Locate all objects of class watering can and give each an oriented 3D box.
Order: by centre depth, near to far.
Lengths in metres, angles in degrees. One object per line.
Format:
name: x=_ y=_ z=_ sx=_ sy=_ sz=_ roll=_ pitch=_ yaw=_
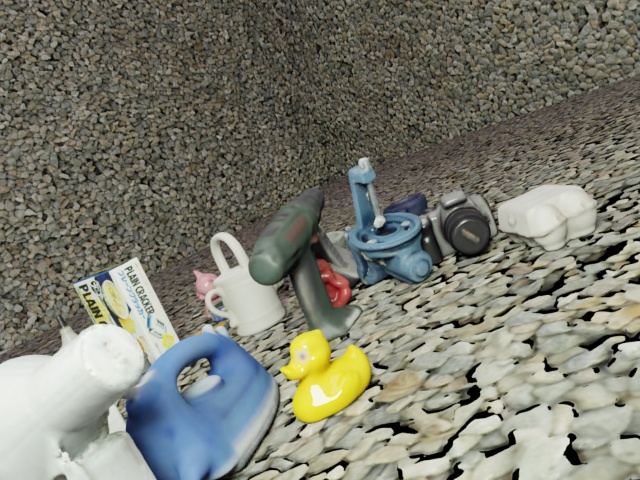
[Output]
watering can: x=-0.144 y=0.072 z=1.083 sx=0.100 sy=0.194 sz=0.173 roll=-18 pitch=11 yaw=32

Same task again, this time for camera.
camera: x=0.224 y=-0.023 z=0.964 sx=0.143 sy=0.101 sz=0.137 roll=-23 pitch=9 yaw=10

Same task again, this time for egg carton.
egg carton: x=0.332 y=-0.034 z=0.851 sx=0.107 sy=0.069 sz=0.150 roll=-25 pitch=9 yaw=-5

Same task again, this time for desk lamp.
desk lamp: x=-0.185 y=0.182 z=0.492 sx=0.202 sy=0.213 sz=0.118 roll=-20 pitch=10 yaw=27

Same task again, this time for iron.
iron: x=-0.132 y=0.170 z=0.655 sx=0.118 sy=0.141 sz=0.259 roll=-21 pitch=10 yaw=21

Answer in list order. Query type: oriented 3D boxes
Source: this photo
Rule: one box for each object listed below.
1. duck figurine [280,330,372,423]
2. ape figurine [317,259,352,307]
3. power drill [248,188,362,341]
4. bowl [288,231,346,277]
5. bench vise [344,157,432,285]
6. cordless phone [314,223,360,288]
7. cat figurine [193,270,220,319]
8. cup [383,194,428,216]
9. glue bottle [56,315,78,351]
duck figurine: x=0.003 y=0.142 z=0.644 sx=0.105 sy=0.086 sz=0.077 roll=-29 pitch=10 yaw=-26
ape figurine: x=0.011 y=0.077 z=0.975 sx=0.077 sy=0.092 sz=0.076 roll=-20 pitch=10 yaw=23
power drill: x=-0.016 y=0.041 z=0.877 sx=0.075 sy=0.208 sz=0.230 roll=-19 pitch=11 yaw=29
bowl: x=-0.009 y=0.046 z=1.258 sx=0.167 sy=0.075 sz=0.167 roll=-24 pitch=9 yaw=4
bench vise: x=0.079 y=-0.025 z=0.976 sx=0.122 sy=0.220 sz=0.206 roll=-32 pitch=12 yaw=-39
cordless phone: x=0.010 y=0.004 z=1.100 sx=0.094 sy=0.185 sz=0.147 roll=-23 pitch=9 yaw=11
cat figurine: x=-0.264 y=0.119 z=1.368 sx=0.067 sy=0.118 sz=0.127 roll=-27 pitch=9 yaw=-14
cup: x=0.183 y=-0.032 z=1.145 sx=0.091 sy=0.095 sz=0.118 roll=-22 pitch=9 yaw=16
glue bottle: x=-0.479 y=0.226 z=1.135 sx=0.037 sy=0.173 sz=0.078 roll=-21 pitch=10 yaw=18
